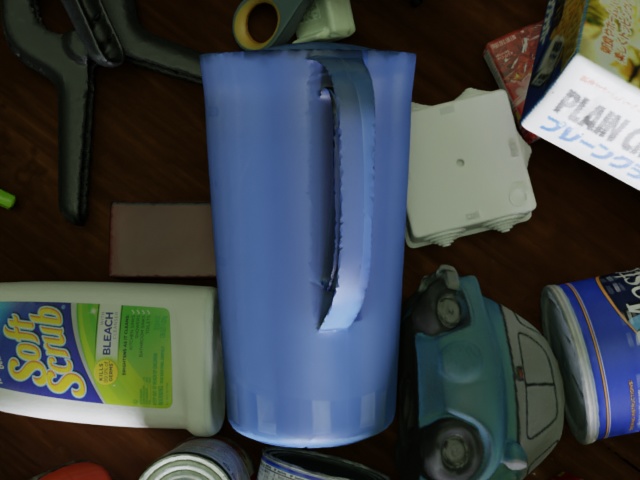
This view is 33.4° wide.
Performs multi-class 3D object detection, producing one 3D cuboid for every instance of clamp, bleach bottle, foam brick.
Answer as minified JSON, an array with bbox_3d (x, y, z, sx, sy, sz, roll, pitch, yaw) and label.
[{"bbox_3d":[-0.173,-0.195,0.705,0.172,0.039,0.120,31,111,19],"label":"clamp"},{"bbox_3d":[-0.191,0.079,0.715,0.251,0.068,0.102,-1,84,5],"label":"bleach bottle"},{"bbox_3d":[-0.147,-0.136,0.744,0.164,0.036,0.210,-28,83,-5],"label":"clamp"},{"bbox_3d":[-0.099,0.001,0.722,0.078,0.053,0.051,0,85,4],"label":"foam brick"}]

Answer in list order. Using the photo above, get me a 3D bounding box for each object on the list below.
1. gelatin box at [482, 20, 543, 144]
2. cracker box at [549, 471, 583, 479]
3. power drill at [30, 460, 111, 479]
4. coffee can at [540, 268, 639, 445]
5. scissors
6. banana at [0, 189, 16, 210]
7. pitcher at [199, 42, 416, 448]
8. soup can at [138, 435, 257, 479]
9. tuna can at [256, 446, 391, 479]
[{"bbox_3d":[0.167,-0.118,0.731,0.089,0.030,0.073,-25,85,0],"label":"gelatin box"},{"bbox_3d":[0.098,0.265,0.680,0.213,0.072,0.164,-23,85,-1],"label":"cracker box"},{"bbox_3d":[-0.184,0.224,0.659,0.188,0.057,0.184,-27,85,36],"label":"power drill"},{"bbox_3d":[0.222,0.065,0.676,0.140,0.103,0.103,-12,84,1],"label":"coffee can"},{"bbox_3d":[0.001,-0.155,0.692,0.202,0.016,0.096,28,119,39],"label":"scissors"},{"bbox_3d":[-0.255,-0.116,0.751,0.069,0.037,0.198,-3,86,-20],"label":"banana"},{"bbox_3d":[-0.004,0.001,0.657,0.145,0.149,0.243,3,97,29],"label":"pitcher"},{"bbox_3d":[-0.078,0.163,0.681,0.068,0.102,0.068,0,85,2],"label":"soup can"},{"bbox_3d":[0.001,0.160,0.686,0.086,0.086,0.034,13,87,4],"label":"tuna can"}]
